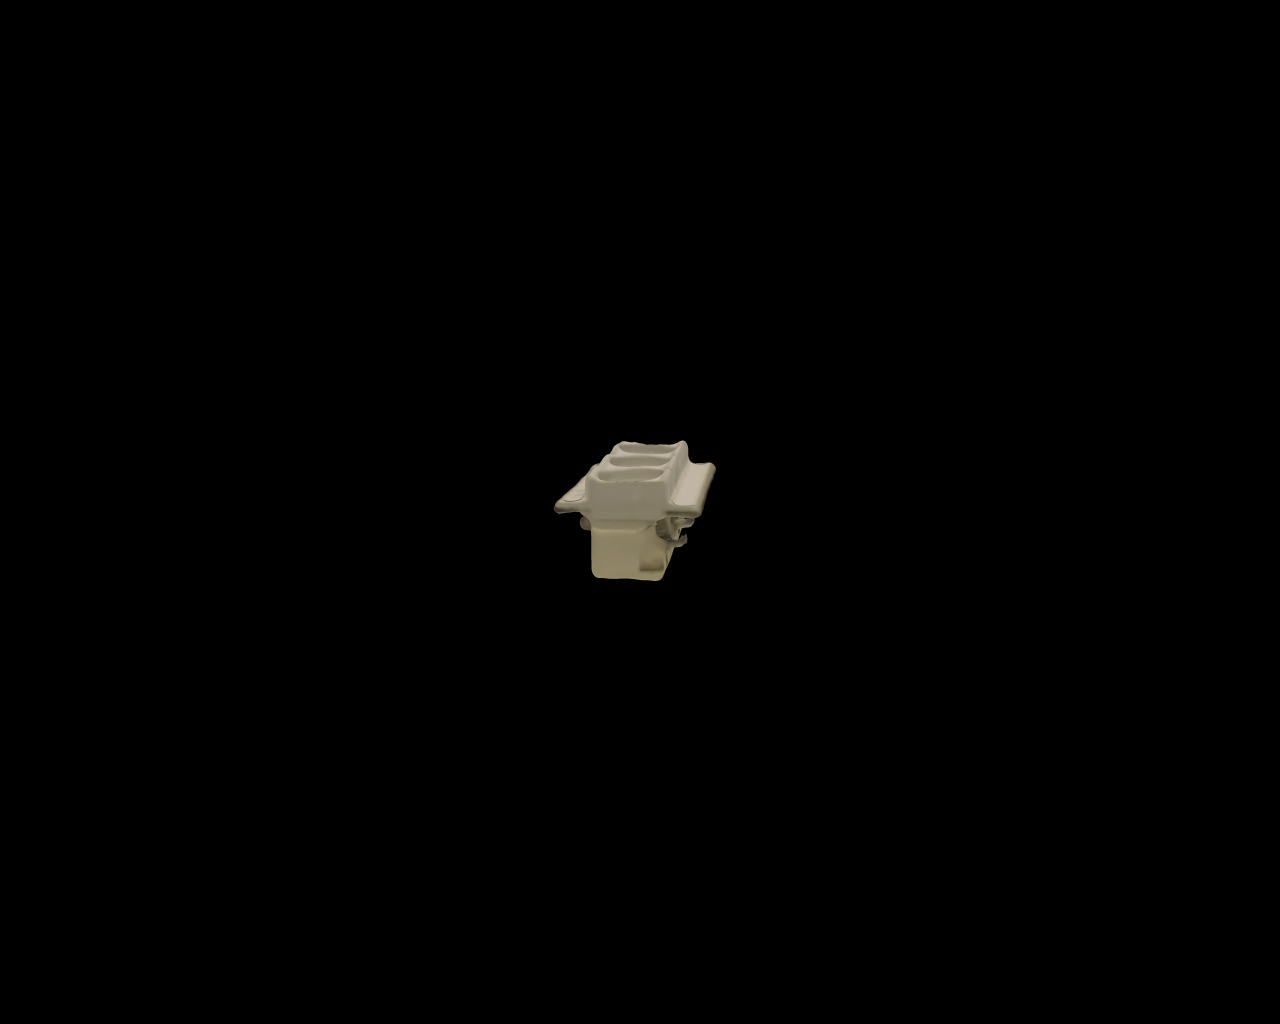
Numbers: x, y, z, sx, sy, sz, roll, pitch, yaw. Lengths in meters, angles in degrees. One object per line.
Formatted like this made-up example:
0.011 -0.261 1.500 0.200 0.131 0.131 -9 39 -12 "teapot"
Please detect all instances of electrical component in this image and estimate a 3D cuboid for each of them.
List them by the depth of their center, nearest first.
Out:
0.001 -0.003 0.650 0.079 0.063 0.121 2 14 7 "electrical component"
